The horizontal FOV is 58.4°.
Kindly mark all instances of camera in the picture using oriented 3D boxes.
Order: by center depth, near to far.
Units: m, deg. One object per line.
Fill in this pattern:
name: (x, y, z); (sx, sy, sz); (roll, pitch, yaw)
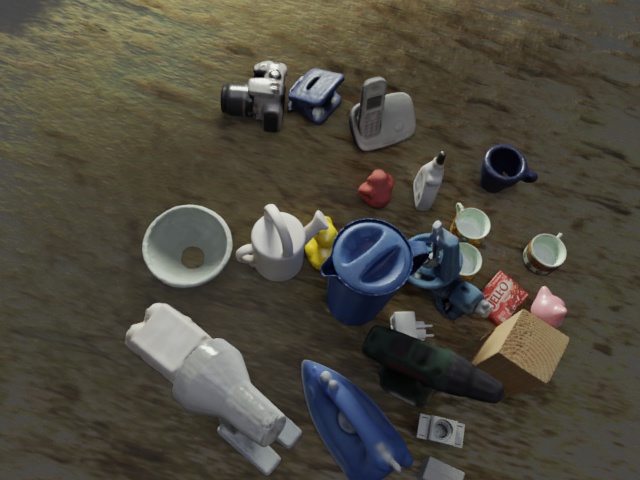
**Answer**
camera: (-0.142, -0.321, 1.240); (0.137, 0.101, 0.143); (4, 67, -3)

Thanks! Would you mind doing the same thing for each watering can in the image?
watering can: (-0.071, -0.005, 1.061); (0.101, 0.194, 0.173); (43, 70, 13)

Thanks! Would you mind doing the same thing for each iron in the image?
iron: (0.050, 0.297, 0.972); (0.119, 0.141, 0.258); (-35, 74, -17)

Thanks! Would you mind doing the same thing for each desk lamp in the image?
desk lamp: (-0.126, 0.271, 0.928); (0.203, 0.213, 0.118); (37, 69, 11)

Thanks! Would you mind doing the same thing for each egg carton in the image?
egg carton: (-0.267, 0.185, 1.030); (0.150, 0.069, 0.107); (34, 68, 10)

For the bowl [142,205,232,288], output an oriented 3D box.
bowl: (-0.249, 0.022, 1.098); (0.167, 0.075, 0.167); (2, 67, -4)

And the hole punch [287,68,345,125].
hole punch: (-0.011, -0.326, 1.259); (0.101, 0.091, 0.109); (33, 68, 9)

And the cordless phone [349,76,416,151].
cordless phone: (0.138, -0.278, 1.201); (0.148, 0.185, 0.094); (-21, 70, -13)

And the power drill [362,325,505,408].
power drill: (0.177, 0.226, 0.977); (0.229, 0.208, 0.076); (25, 67, 6)

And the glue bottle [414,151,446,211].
glue bottle: (0.225, -0.127, 1.151); (0.037, 0.173, 0.078); (2, 67, -4)

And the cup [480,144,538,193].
cup: (0.391, -0.137, 1.213); (0.117, 0.095, 0.092); (22, 67, 5)

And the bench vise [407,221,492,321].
bench vise: (0.240, 0.047, 1.053); (0.207, 0.220, 0.121); (25, 67, 6)

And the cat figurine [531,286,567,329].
cat figurine: (0.422, 0.159, 1.077); (0.067, 0.118, 0.128); (17, 67, 3)

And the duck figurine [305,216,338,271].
duck figurine: (0.010, 0.004, 1.123); (0.077, 0.086, 0.104); (0, 67, -5)

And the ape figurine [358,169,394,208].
ape figurine: (0.119, -0.113, 1.180); (0.078, 0.092, 0.076); (-7, 68, -8)
